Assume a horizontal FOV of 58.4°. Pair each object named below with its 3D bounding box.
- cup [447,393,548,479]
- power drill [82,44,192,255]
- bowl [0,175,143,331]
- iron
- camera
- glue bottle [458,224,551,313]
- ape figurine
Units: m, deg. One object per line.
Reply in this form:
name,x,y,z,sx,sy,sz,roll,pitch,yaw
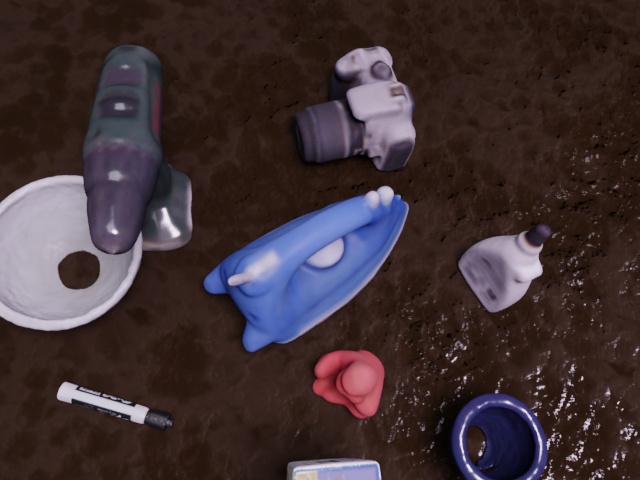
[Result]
cup,0.160,0.216,0.568,0.091,0.095,0.118,24,70,4
power drill,-0.181,-0.065,0.580,0.075,0.208,0.229,-4,70,-6
bowl,-0.268,0.020,0.613,0.167,0.075,0.167,2,70,-4
iron,0.006,0.002,0.608,0.259,0.141,0.118,-34,76,-15
camera,0.035,-0.156,0.690,0.137,0.101,0.143,-14,72,-10
glue bottle,0.199,0.021,0.601,0.037,0.173,0.078,-26,74,-13
ape figurine,0.035,0.144,0.585,0.076,0.092,0.077,-25,74,-13
